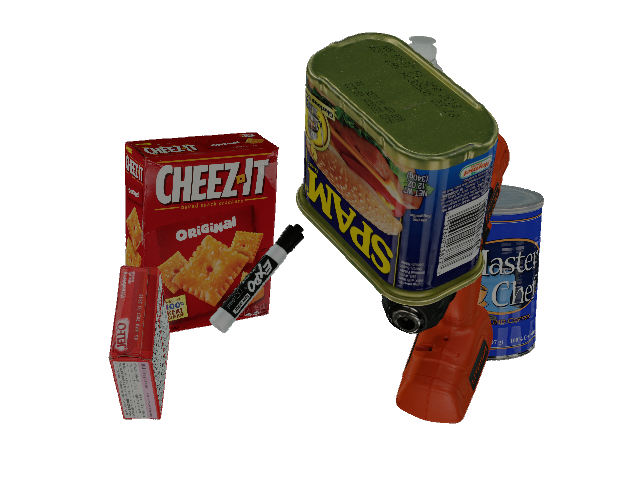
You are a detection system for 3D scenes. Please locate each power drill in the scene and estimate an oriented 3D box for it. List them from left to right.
[{"bbox_3d":[0.086,0.040,0.733,0.057,0.188,0.184,15,46,17],"label":"power drill"}]

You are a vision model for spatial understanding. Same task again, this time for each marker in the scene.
[{"bbox_3d":[-0.056,0.032,0.969,0.020,0.121,0.020,36,-16,12],"label":"marker"}]

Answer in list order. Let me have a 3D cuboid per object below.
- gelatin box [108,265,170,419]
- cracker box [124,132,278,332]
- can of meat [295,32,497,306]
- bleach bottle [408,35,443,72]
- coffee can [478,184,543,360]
[{"bbox_3d":[-0.124,0.071,0.733,0.030,0.073,0.089,1,-36,-2],"label":"gelatin box"},{"bbox_3d":[-0.136,-0.008,1.218,0.163,0.214,0.072,-8,24,-29],"label":"cracker box"},{"bbox_3d":[0.033,-0.035,0.491,0.057,0.084,0.102,-24,49,-25],"label":"can of meat"},{"bbox_3d":[0.097,-0.090,1.142,0.068,0.251,0.102,1,26,-8],"label":"bleach bottle"},{"bbox_3d":[0.148,0.026,0.976,0.103,0.140,0.103,0,15,0],"label":"coffee can"}]
